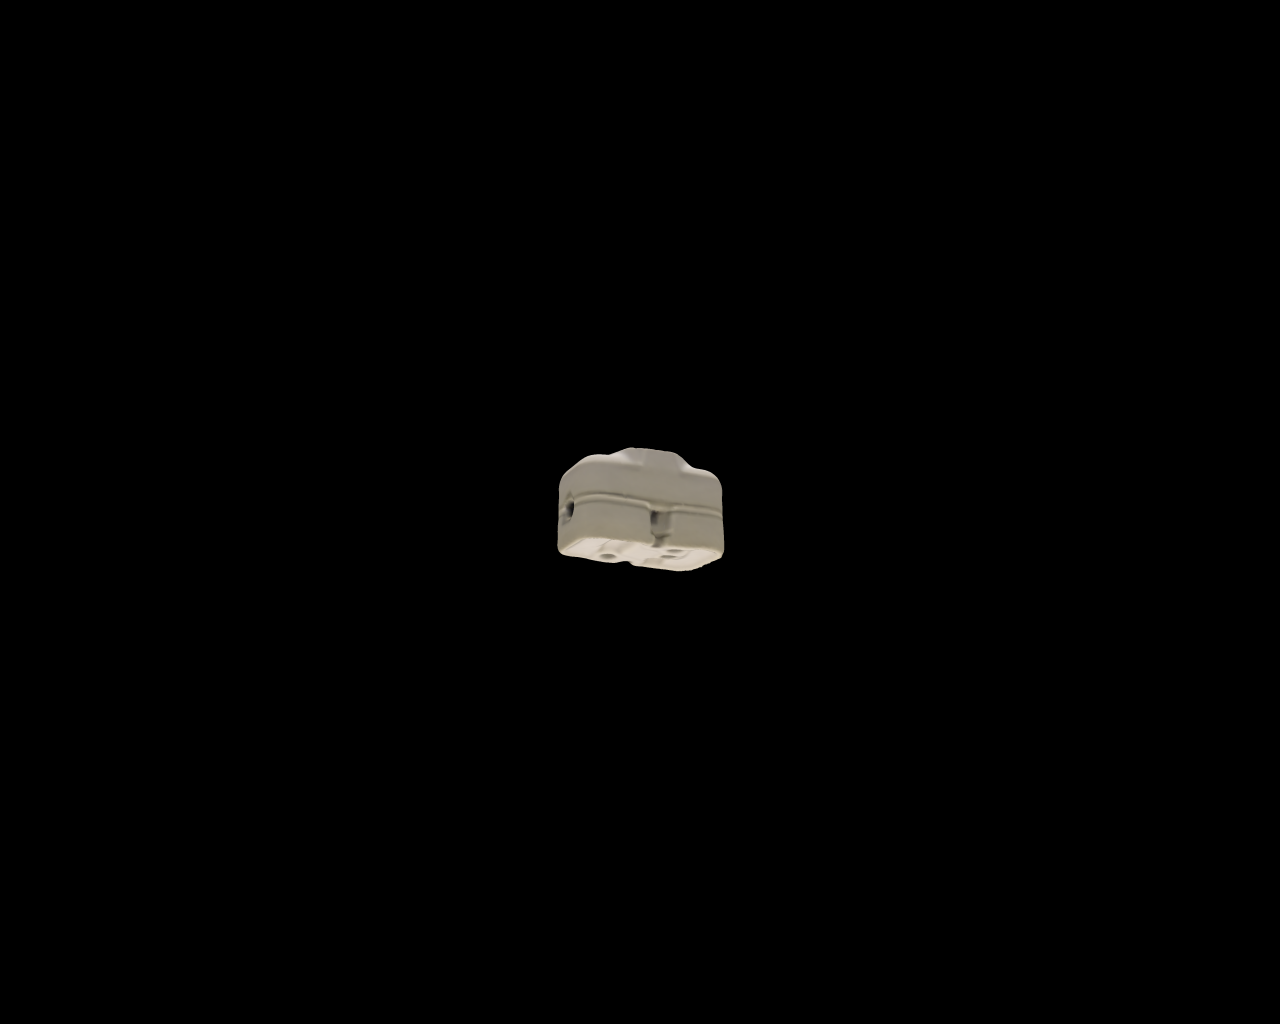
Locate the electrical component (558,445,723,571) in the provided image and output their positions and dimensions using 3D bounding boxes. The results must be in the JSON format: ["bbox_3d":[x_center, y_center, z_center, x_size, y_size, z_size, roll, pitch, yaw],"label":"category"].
[{"bbox_3d":[0.001,-0.003,0.650,0.095,0.059,0.053,8,-19,-24],"label":"electrical component"}]
